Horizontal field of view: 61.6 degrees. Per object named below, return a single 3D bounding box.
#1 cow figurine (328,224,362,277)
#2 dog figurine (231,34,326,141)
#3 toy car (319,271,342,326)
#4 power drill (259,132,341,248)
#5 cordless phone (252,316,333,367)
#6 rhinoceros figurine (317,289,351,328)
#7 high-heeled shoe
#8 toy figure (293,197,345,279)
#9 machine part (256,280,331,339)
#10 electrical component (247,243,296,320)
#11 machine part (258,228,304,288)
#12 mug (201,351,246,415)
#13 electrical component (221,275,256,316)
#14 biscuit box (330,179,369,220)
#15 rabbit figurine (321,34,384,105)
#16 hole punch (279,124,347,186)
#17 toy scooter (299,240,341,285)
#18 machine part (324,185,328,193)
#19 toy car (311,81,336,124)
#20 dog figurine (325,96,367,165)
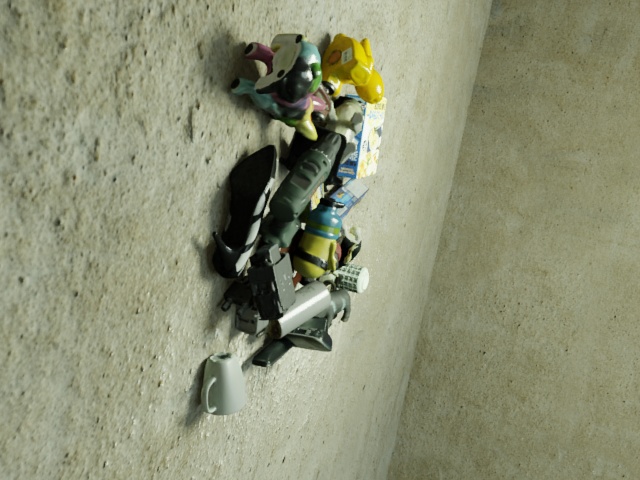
[{"bbox_3d":[0.045,0.043,1.382,0.167,0.068,0.098,-52,-146,34],"label":"cow figurine"},{"bbox_3d":[-0.039,-0.262,0.968,0.219,0.192,0.108,27,71,-52],"label":"dog figurine"},{"bbox_3d":[0.021,0.169,1.528,0.073,0.056,0.201,-45,145,-62],"label":"toy car"},{"bbox_3d":[-0.040,-0.090,1.072,0.207,0.086,0.232,-50,-174,47],"label":"power drill"},{"bbox_3d":[-0.063,0.246,1.242,0.184,0.147,0.088,-33,125,-62],"label":"cordless phone"},{"bbox_3d":[0.008,0.171,1.404,0.190,0.073,0.112,-3,113,-43],"label":"rhinoceros figurine"},{"bbox_3d":[-0.127,-0.048,1.005,0.249,0.086,0.145,-60,155,-22],"label":"high-heeled shoe"},{"bbox_3d":[-0.004,-0.005,1.175,0.082,0.089,0.180,-141,-116,-70],"label":"toy figure"},{"bbox_3d":[-0.055,0.159,1.249,0.243,0.079,0.079,-27,129,-40],"label":"machine part"},{"bbox_3d":[-0.094,0.078,1.054,0.115,0.058,0.134,-54,134,-73],"label":"electrical component"},{"bbox_3d":[-0.083,0.046,1.198,0.179,0.056,0.179,13,90,-69],"label":"machine part"},{"bbox_3d":[-0.197,0.279,1.047,0.109,0.081,0.107,-19,109,-58],"label":"mug"},{"bbox_3d":[-0.152,0.108,1.057,0.094,0.063,0.021,-57,151,-41],"label":"electrical component"},{"bbox_3d":[0.057,-0.096,1.418,0.062,0.059,0.203,-54,174,39],"label":"biscuit box"},{"bbox_3d":[0.082,-0.383,1.243,0.173,0.122,0.162,28,45,-41],"label":"rabbit figurine"},{"bbox_3d":[-0.006,-0.189,1.155,0.092,0.142,0.115,-90,-160,-71],"label":"hole punch"},{"bbox_3d":[-0.001,0.027,1.315,0.184,0.075,0.135,135,-29,-56],"label":"toy scooter"},{"bbox_3d":[0.011,-0.166,1.322,0.139,0.039,0.084,-64,150,-24],"label":"machine part"},{"bbox_3d":[-0.024,-0.316,1.088,0.202,0.053,0.089,39,63,-51],"label":"toy car"},{"bbox_3d":[0.048,-0.254,1.285,0.172,0.121,0.190,-57,179,18],"label":"dog figurine"}]
